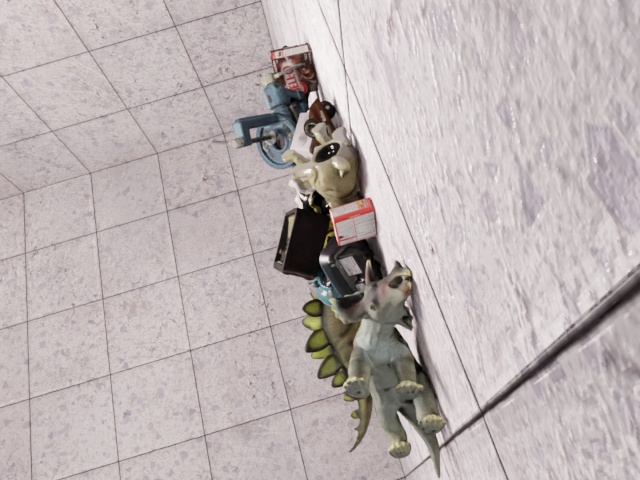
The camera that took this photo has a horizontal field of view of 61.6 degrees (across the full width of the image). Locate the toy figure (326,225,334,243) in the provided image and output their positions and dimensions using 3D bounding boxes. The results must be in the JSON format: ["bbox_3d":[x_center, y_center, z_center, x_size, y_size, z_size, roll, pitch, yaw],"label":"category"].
[{"bbox_3d":[-0.004,0.000,1.316,0.180,0.089,0.082,20,116,34],"label":"toy figure"}]

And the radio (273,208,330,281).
[{"bbox_3d":[-0.043,0.009,1.108,0.229,0.073,0.131,177,107,-82],"label":"radio"}]

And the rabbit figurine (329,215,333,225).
[{"bbox_3d":[0.034,-0.079,1.395,0.173,0.122,0.162,159,104,-75],"label":"rabbit figurine"}]

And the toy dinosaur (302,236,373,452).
[{"bbox_3d":[0.067,0.217,1.192,0.105,0.199,0.471,61,-166,-80],"label":"toy dinosaur"}]

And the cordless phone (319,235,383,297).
[{"bbox_3d":[0.070,0.024,1.066,0.146,0.089,0.184,56,-156,-27],"label":"cordless phone"}]

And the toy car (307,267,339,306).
[{"bbox_3d":[0.024,0.075,1.124,0.109,0.103,0.162,40,-139,-42],"label":"toy car"}]

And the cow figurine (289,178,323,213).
[{"bbox_3d":[-0.012,-0.077,1.240,0.098,0.068,0.167,61,175,34],"label":"cow figurine"}]

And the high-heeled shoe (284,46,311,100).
[{"bbox_3d":[-0.074,-0.326,1.292,0.086,0.145,0.248,25,156,41],"label":"high-heeled shoe"}]

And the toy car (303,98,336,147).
[{"bbox_3d":[0.019,-0.176,1.051,0.089,0.053,0.201,-58,-36,-44],"label":"toy car"}]

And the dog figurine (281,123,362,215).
[{"bbox_3d":[0.041,-0.095,0.958,0.190,0.121,0.172,51,-174,-32],"label":"dog figurine"}]

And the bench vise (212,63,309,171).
[{"bbox_3d":[-0.104,-0.242,1.129,0.240,0.129,0.223,-26,-70,-49],"label":"bench vise"}]

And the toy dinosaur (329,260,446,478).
[{"bbox_3d":[0.117,0.208,0.858,0.192,0.131,0.404,-89,-18,-50],"label":"toy dinosaur"}]
